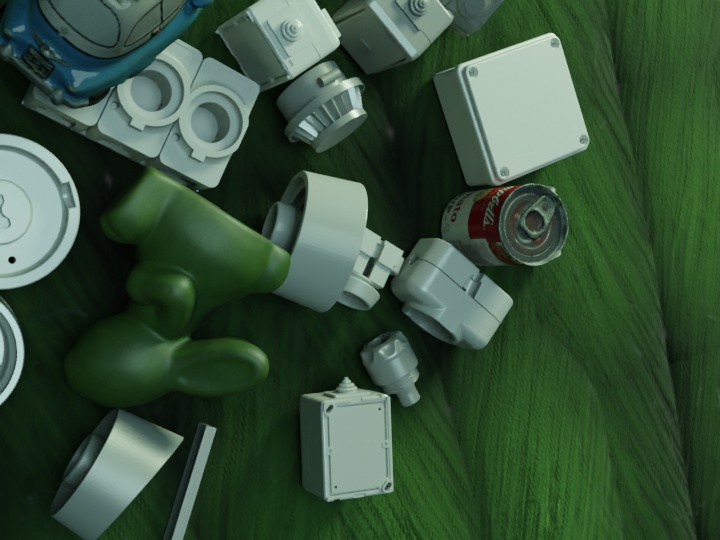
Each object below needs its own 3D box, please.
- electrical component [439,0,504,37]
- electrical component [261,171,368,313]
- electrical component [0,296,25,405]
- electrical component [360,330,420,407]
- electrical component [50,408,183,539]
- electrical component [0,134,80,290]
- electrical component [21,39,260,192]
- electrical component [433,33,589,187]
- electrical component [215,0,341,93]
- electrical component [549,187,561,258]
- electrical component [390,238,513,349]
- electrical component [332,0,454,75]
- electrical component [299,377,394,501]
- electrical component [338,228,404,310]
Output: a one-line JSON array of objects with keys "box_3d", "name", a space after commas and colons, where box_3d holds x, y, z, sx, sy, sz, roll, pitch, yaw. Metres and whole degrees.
[{"box_3d": [0.086, -0.244, 0.919, 0.051, 0.080, 0.080, 28, 79, -28], "name": "electrical component"}, {"box_3d": [-0.044, -0.026, 0.848, 0.060, 0.108, 0.108, 17, 83, -18], "name": "electrical component"}, {"box_3d": [-0.289, 0.058, 0.756, 0.108, 0.060, 0.108, 0, 91, -25], "name": "electrical component"}, {"box_3d": [0.030, 0.086, 0.916, 0.043, 0.043, 0.062, -33, 105, -21], "name": "electrical component"}, {"box_3d": [-0.180, 0.152, 0.791, 0.064, 0.099, 0.099, 34, 77, -15], "name": "electrical component"}, {"box_3d": [-0.261, -0.041, 0.769, 0.108, 0.060, 0.108, 0, 91, -25], "name": "electrical component"}, {"box_3d": [-0.163, -0.132, 0.812, 0.150, 0.062, 0.089, 27, 80, -23], "name": "electrical component"}, {"box_3d": [0.135, -0.141, 0.955, 0.109, 0.056, 0.108, -23, 100, -23], "name": "electrical component"}, {"box_3d": [-0.060, -0.185, 0.841, 0.061, 0.096, 0.061, -38, 106, -20], "name": "electrical component"}, {"box_3d": [0.161, -0.039, 0.978, 0.044, 0.044, 0.065, -17, 102, -24], "name": "electrical component"}, {"box_3d": [0.077, 0.024, 0.931, 0.095, 0.054, 0.059, 40, 75, -20], "name": "electrical component"}, {"box_3d": [0.025, -0.203, 0.880, 0.061, 0.096, 0.061, -48, 109, -16], "name": "electrical component"}, {"box_3d": [-0.014, 0.135, 0.886, 0.062, 0.061, 0.096, -3, 92, -25], "name": "electrical component"}, {"box_3d": [0.000, 0.000, 0.901, 0.066, 0.048, 0.055, 31, 70, -22], "name": "electrical component"}]
